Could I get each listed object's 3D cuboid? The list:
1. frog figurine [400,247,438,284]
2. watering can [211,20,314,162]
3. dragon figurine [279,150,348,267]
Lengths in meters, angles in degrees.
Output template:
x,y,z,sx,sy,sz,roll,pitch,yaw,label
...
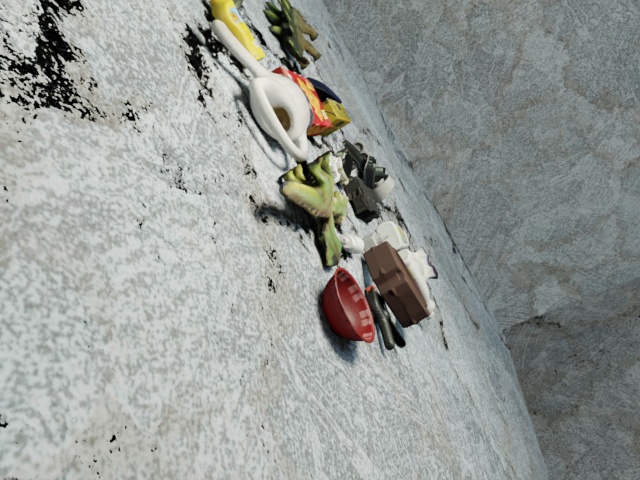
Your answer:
x,y,z,sx,sy,sz,roll,pitch,yaw,label
0.285,0.099,1.674,0.160,0.137,0.122,-13,2,-33,frog figurine
-0.113,-0.339,1.171,0.103,0.345,0.228,-27,12,18,watering can
0.003,-0.056,1.120,0.121,0.240,0.416,-19,14,18,dragon figurine
